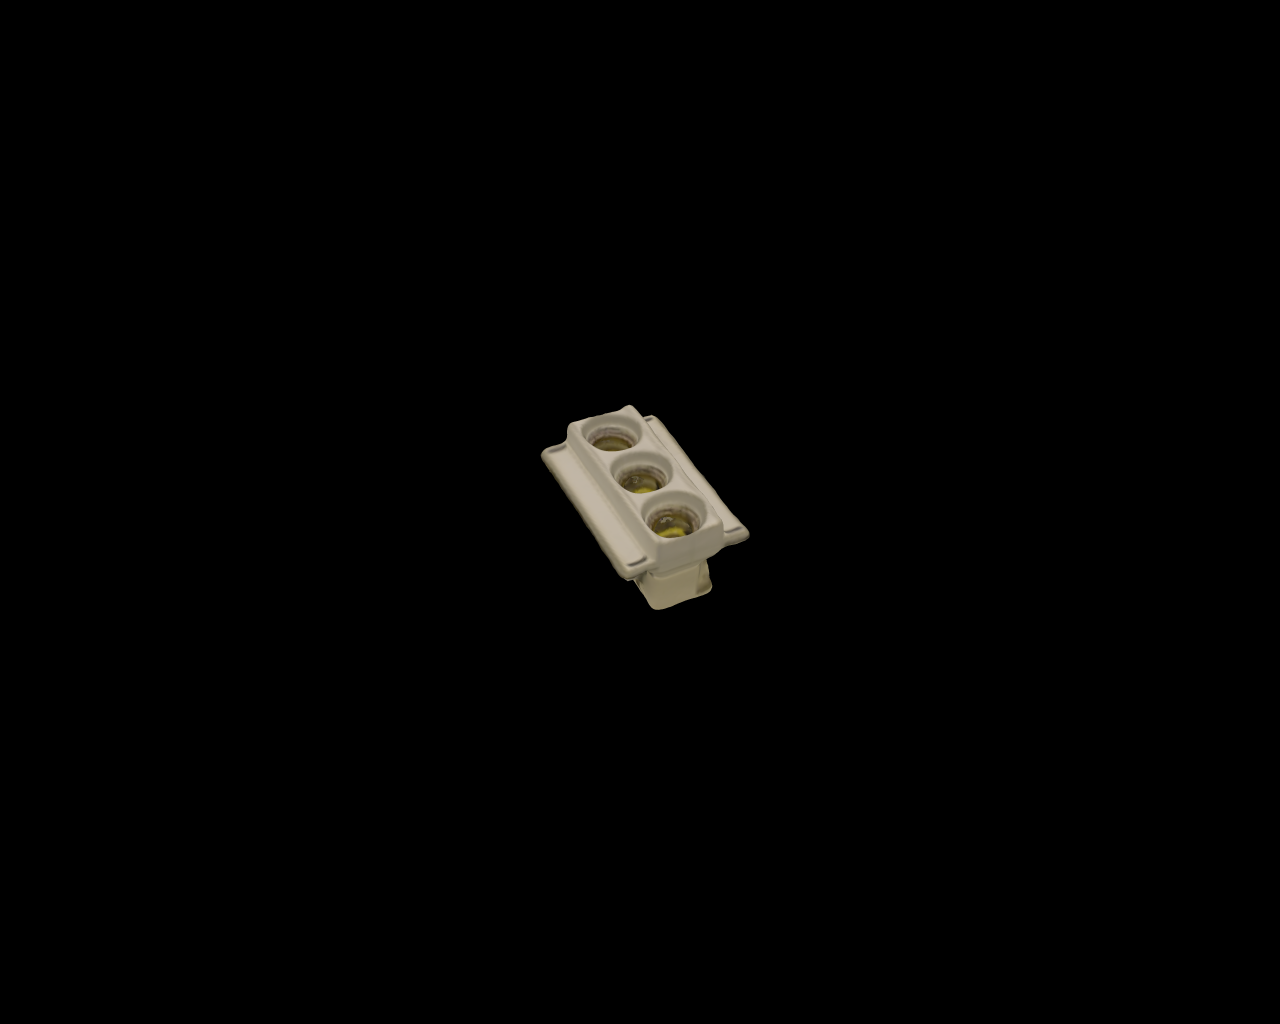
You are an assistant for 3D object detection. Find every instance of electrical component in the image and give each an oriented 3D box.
[{"bbox_3d":[0.001,-0.003,0.650,0.079,0.063,0.121,-19,46,-19],"label":"electrical component"}]
